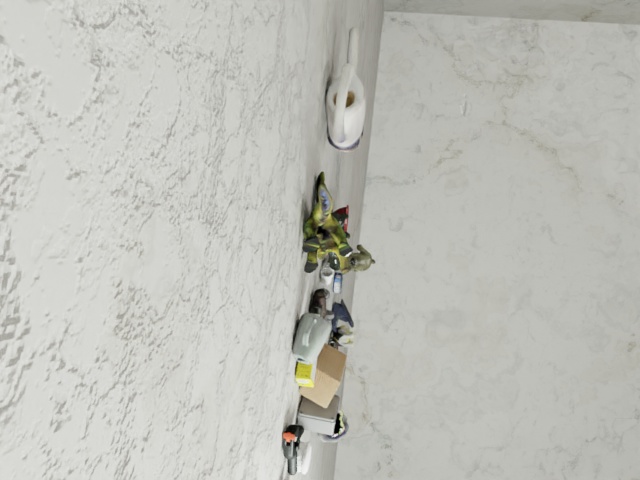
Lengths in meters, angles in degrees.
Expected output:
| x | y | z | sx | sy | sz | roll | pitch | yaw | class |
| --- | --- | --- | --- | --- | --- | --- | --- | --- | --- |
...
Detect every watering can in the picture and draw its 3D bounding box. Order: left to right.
| x | y | z | sx | sy | sz | roll | pitch | yaw | class |
| --- | --- | --- | --- | --- | --- | --- | --- | --- | --- |
| 0.076 | -0.390 | 1.395 | 0.219 | 0.104 | 0.355 | 86 | 13 | -58 | watering can |

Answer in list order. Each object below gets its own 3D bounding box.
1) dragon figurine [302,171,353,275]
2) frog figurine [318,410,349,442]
| x | y | z | sx | sy | sz | roll | pitch | yaw | class |
| --- | --- | --- | --- | --- | --- | --- | --- | --- | --- |
| 0.004 | -0.064 | 1.265 | 0.400 | 0.122 | 0.249 | 90 | -8 | -49 | dragon figurine |
| 0.049 | 0.768 | 2.113 | 0.139 | 0.123 | 0.156 | -43 | 164 | -24 | frog figurine |
